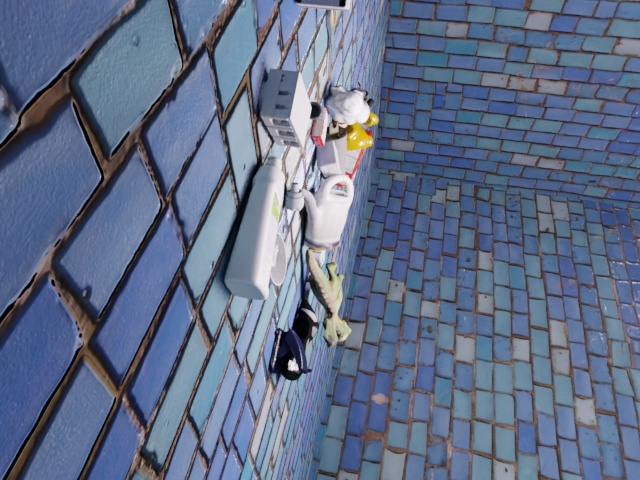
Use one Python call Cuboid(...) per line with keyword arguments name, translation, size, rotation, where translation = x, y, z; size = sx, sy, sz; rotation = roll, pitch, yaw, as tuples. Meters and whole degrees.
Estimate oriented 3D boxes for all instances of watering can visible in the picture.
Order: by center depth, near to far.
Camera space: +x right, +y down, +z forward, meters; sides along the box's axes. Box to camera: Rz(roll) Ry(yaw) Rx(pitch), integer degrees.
Cuboid(name="watering can", translation=(0.004, -0.073, 1.455), size=(0.104, 0.221, 0.350), rotation=(20, 19, 23))

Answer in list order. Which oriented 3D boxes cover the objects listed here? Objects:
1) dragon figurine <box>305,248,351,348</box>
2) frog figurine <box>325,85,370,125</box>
Cuboid(name="dragon figurine", translation=(0.026, 0.207, 1.595), size=(0.122, 0.248, 0.403), rotation=(-16, -29, 11))
Cuboid(name="frog figurine", translation=(0.085, -0.386, 1.514), size=(0.136, 0.120, 0.163), rotation=(24, 29, -22))
